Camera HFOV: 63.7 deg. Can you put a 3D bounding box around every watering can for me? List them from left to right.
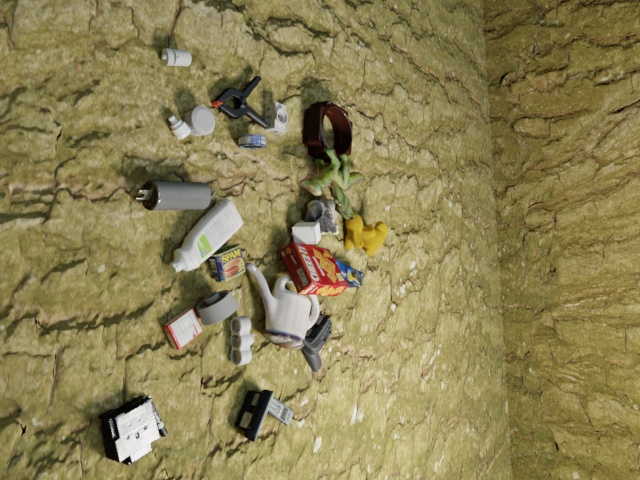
[{"bbox_3d":[-0.124,0.212,1.597,0.344,0.103,0.228,30,60,-42],"label":"watering can"}]

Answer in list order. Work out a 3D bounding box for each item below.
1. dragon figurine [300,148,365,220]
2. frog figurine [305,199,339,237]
[{"bbox_3d":[0.072,-0.181,1.827,0.408,0.121,0.247,17,58,-49],"label":"dragon figurine"},{"bbox_3d":[0.006,-0.092,1.820,0.135,0.121,0.163,43,18,-29],"label":"frog figurine"}]
